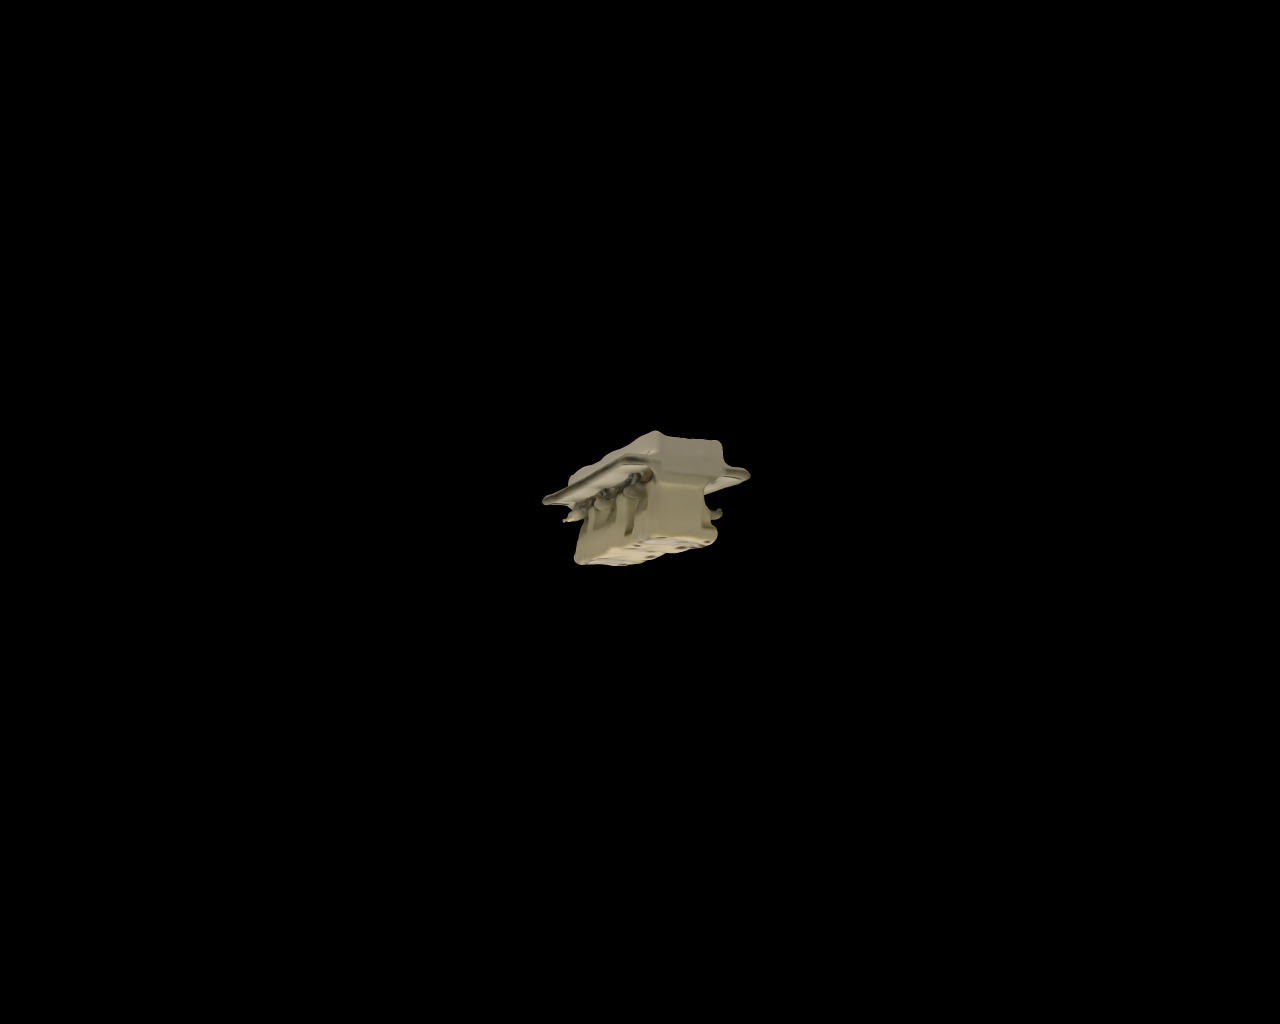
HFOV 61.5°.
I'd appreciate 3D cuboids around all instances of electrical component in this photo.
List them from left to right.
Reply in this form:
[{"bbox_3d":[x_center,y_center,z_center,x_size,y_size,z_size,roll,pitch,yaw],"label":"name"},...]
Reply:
[{"bbox_3d":[0.001,-0.003,0.650,0.079,0.063,0.121,6,-13,-27],"label":"electrical component"}]
